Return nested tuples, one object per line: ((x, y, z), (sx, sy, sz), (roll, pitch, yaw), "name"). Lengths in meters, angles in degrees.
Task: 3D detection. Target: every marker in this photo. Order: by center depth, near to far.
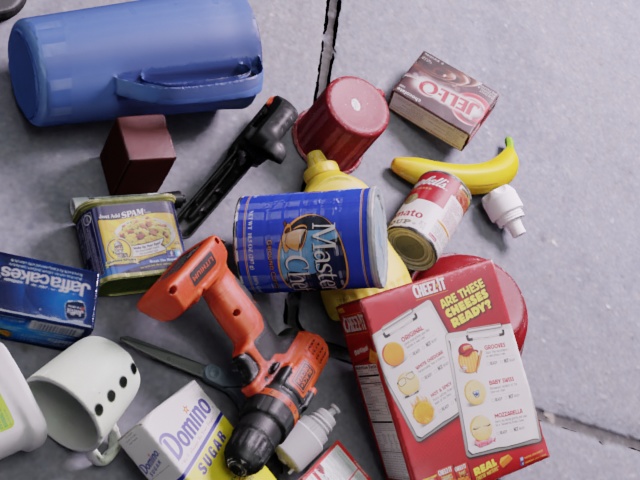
((-0.194, -0.038, 1.089), (0.120, 0.020, 0.020), (-6, 67, -30), "marker")

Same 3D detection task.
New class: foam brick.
((-0.185, -0.085, 1.083), (0.051, 0.078, 0.053), (-7, 68, -29), "foam brick")

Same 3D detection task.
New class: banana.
((0.177, -0.083, 1.300), (0.197, 0.037, 0.070), (-11, 46, -34), "banana")

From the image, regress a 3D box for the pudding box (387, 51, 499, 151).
((0.151, -0.172, 1.315), (0.113, 0.039, 0.090), (30, 52, 10), "pudding box")

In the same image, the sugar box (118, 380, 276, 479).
((-0.094, 0.221, 0.972), (0.176, 0.048, 0.093), (52, 32, 2), "sugar box")

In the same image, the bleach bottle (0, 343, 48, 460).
((-0.357, 0.175, 0.864), (0.250, 0.068, 0.102), (-24, 76, -33), "bleach bottle")

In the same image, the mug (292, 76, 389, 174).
((0.034, -0.138, 1.223), (0.117, 0.082, 0.093), (-36, 84, -36), "mug")

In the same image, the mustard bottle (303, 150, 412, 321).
((0.025, -0.012, 1.164), (0.096, 0.058, 0.192), (-15, 71, -19), "mustard bottle")

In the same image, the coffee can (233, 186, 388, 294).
((-0.007, 0.001, 1.075), (0.140, 0.103, 0.103), (-3, 60, 11), "coffee can")

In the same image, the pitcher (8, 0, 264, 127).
((-0.185, -0.182, 1.100), (0.242, 0.149, 0.145), (-13, 82, -29), "pitcher")

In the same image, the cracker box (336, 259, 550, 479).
((0.125, 0.145, 1.087), (0.164, 0.072, 0.214), (-15, 87, -26), "cracker box")

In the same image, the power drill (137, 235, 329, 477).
((-0.083, 0.103, 0.994), (0.187, 0.057, 0.184), (52, 36, -14), "power drill")

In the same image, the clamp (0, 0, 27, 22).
((-0.346, -0.295, 1.136), (0.120, 0.039, 0.171), (36, 54, -4), "clamp")

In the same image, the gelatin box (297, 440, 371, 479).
((0.015, 0.244, 1.021), (0.073, 0.030, 0.089), (49, 29, 4), "gelatin box")

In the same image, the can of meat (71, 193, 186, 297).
((-0.183, 0.006, 1.048), (0.101, 0.058, 0.084), (-6, 69, -30), "can of meat")

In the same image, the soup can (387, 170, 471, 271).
((0.122, -0.022, 1.215), (0.068, 0.069, 0.102), (38, 54, -4), "soup can")

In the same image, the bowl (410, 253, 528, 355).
((0.177, 0.077, 1.198), (0.162, 0.055, 0.162), (13, 59, -22), "bowl")

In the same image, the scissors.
((-0.092, 0.123, 1.057), (0.201, 0.016, 0.096), (37, 52, -6), "scissors")

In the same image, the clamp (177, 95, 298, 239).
((-0.078, -0.090, 1.130), (0.036, 0.165, 0.209), (45, 28, -15), "clamp")
